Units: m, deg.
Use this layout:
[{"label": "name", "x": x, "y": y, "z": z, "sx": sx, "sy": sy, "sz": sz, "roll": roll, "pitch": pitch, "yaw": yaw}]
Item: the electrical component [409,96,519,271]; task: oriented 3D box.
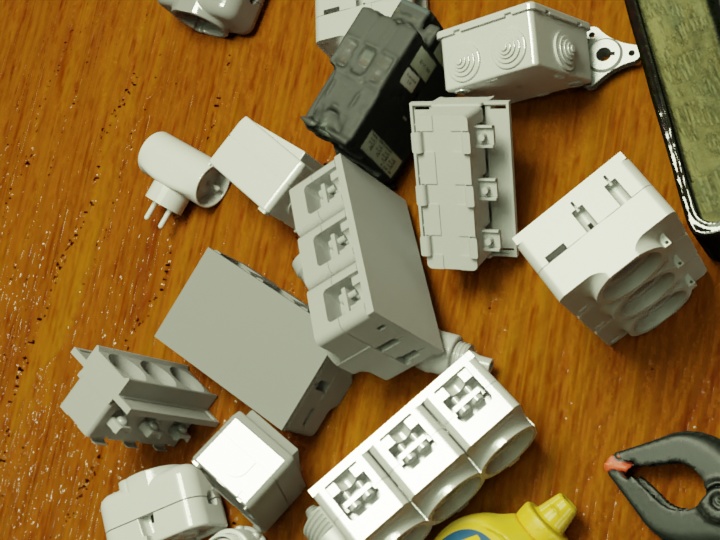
[{"label": "electrical component", "x": 0.075, "y": -0.065, "z": 0.817, "sx": 0.079, "sy": 0.063, "sz": 0.121, "roll": 3, "pitch": 112, "yaw": 25}]

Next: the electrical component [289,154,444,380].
[{"label": "electrical component", "x": 0.000, "y": 0.000, "z": 0.830, "sx": 0.062, "sy": 0.089, "sz": 0.150, "roll": -31, "pitch": 50, "yaw": 25}]

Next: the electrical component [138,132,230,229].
[{"label": "electrical component", "x": -0.169, "y": -0.076, "z": 0.978, "sx": 0.077, "sy": 0.043, "sz": 0.079, "roll": 30, "pitch": 90, "yaw": 29}]

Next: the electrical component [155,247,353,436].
[{"label": "electrical component", "x": -0.081, "y": 0.059, "z": 0.889, "sx": 0.150, "sy": 0.062, "sz": 0.089, "roll": 31, "pitch": 90, "yaw": 29}]

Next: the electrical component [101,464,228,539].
[{"label": "electrical component", "x": -0.164, "y": 0.199, "z": 0.894, "sx": 0.095, "sy": 0.054, "sz": 0.059, "roll": -25, "pitch": 67, "yaw": 17}]

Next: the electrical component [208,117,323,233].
[{"label": "electrical component", "x": -0.079, "y": -0.089, "z": 0.929, "sx": 0.096, "sy": 0.062, "sz": 0.061, "roll": 41, "pitch": 95, "yaw": 28}]

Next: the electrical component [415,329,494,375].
[{"label": "electrical component", "x": 0.073, "y": 0.067, "z": 0.831, "sx": 0.061, "sy": 0.035, "sz": 0.035, "roll": 14, "pitch": 82, "yaw": 25}]

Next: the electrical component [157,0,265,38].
[{"label": "electrical component", "x": -0.140, "y": -0.257, "z": 1.008, "sx": 0.095, "sy": 0.054, "sz": 0.059, "roll": 19, "pitch": 84, "yaw": 28}]

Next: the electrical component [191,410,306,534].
[{"label": "electrical component", "x": -0.083, "y": 0.160, "z": 0.850, "sx": 0.062, "sy": 0.096, "sz": 0.061, "roll": 37, "pitch": 72, "yaw": 21}]

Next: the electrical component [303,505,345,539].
[{"label": "electrical component", "x": -0.014, "y": 0.213, "z": 0.826, "sx": 0.043, "sy": 0.043, "sz": 0.081, "roll": -49, "pitch": 62, "yaw": 6}]

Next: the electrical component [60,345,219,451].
[{"label": "electrical component", "x": -0.183, "y": 0.108, "z": 0.890, "sx": 0.079, "sy": 0.121, "sz": 0.063, "roll": 40, "pitch": 97, "yaw": 28}]

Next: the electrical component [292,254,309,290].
[{"label": "electrical component", "x": -0.029, "y": 0.006, "z": 0.893, "sx": 0.040, "sy": 0.040, "sz": 0.046, "roll": -34, "pitch": 71, "yaw": 13}]

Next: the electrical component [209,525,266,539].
[{"label": "electrical component", "x": -0.104, "y": 0.227, "z": 0.854, "sx": 0.048, "sy": 0.062, "sz": 0.048, "roll": -7, "pitch": 73, "yaw": 23}]

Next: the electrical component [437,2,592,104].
[{"label": "electrical component", "x": 0.121, "y": -0.163, "z": 0.829, "sx": 0.100, "sy": 0.100, "sz": 0.048, "roll": -9, "pitch": 83, "yaw": 41}]

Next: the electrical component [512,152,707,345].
[{"label": "electrical component", "x": 0.177, "y": -0.006, "z": 0.736, "sx": 0.089, "sy": 0.150, "sz": 0.061, "roll": -40, "pitch": 62, "yaw": 11}]

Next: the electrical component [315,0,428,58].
[{"label": "electrical component", "x": 0.011, "y": -0.212, "z": 0.927, "sx": 0.089, "sy": 0.050, "sz": 0.055, "roll": -9, "pitch": 71, "yaw": 23}]

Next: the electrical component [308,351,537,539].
[{"label": "electrical component", "x": 0.050, "y": 0.142, "z": 0.773, "sx": 0.150, "sy": 0.089, "sz": 0.061, "roll": -40, "pitch": 62, "yaw": -5}]
